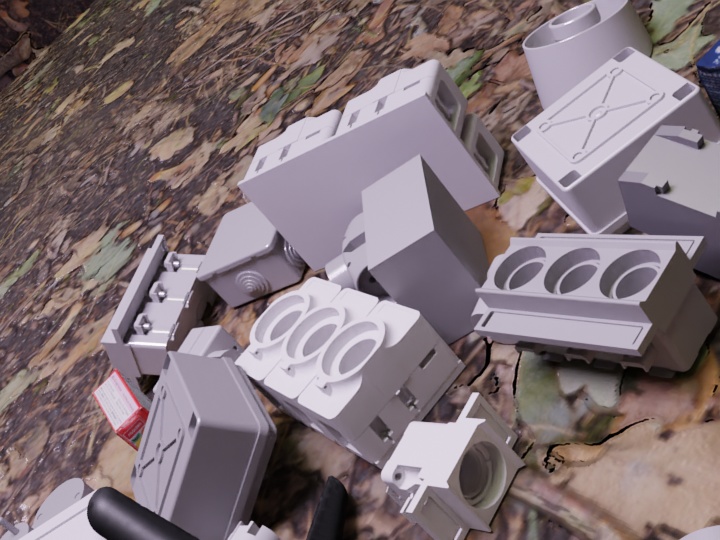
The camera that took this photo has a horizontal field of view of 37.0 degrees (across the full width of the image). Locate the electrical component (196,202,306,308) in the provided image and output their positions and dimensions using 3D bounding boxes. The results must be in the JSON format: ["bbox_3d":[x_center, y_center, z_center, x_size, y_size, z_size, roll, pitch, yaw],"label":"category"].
[{"bbox_3d":[-0.088,-0.020,0.962,0.100,0.048,0.099,-22,34,32],"label":"electrical component"}]

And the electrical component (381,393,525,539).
[{"bbox_3d":[0.050,0.113,0.610,0.064,0.042,0.081,-4,44,51],"label":"electrical component"}]

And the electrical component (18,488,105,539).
[{"bbox_3d":[-0.192,0.210,0.733,0.113,0.078,0.057,-33,32,14],"label":"electrical component"}]

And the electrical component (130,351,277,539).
[{"bbox_3d":[-0.109,0.125,0.723,0.108,0.056,0.108,46,121,61],"label":"electrical component"}]

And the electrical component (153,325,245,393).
[{"bbox_3d":[-0.111,0.082,0.847,0.077,0.047,0.065,-9,41,45],"label":"electrical component"}]

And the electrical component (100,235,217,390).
[{"bbox_3d":[-0.177,0.038,0.966,0.063,0.078,0.121,3,43,13],"label":"electrical component"}]

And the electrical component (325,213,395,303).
[{"bbox_3d":[0.000,0.000,0.831,0.079,0.043,0.077,-34,29,13],"label":"electrical component"}]

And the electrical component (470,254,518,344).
[{"bbox_3d":[0.096,0.019,0.692,0.040,0.040,0.046,-3,51,49],"label":"electrical component"}]

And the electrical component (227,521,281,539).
[{"bbox_3d":[-0.072,0.184,0.665,0.040,0.040,0.046,-13,33,41],"label":"electrical component"}]

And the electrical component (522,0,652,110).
[{"bbox_3d":[0.181,-0.175,0.862,0.099,0.064,0.099,-25,20,10],"label":"electrical component"}]

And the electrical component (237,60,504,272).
[{"bbox_3d":[0.010,-0.083,0.871,0.186,0.105,0.060,-21,34,32],"label":"electrical component"}]

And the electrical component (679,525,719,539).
[{"bbox_3d":[0.191,0.107,0.435,0.138,0.052,0.073,-26,31,26],"label":"electrical component"}]

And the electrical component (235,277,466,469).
[{"bbox_3d":[-0.014,0.063,0.740,0.089,0.061,0.150,-49,29,-15],"label":"electrical component"}]

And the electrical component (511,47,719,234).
[{"bbox_3d":[0.173,-0.086,0.727,0.109,0.056,0.108,-38,28,6],"label":"electrical component"}]

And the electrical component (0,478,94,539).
[{"bbox_3d":[-0.248,0.213,0.801,0.052,0.073,0.138,-10,41,44],"label":"electrical component"}]

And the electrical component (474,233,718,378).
[{"bbox_3d":[0.135,0.019,0.616,0.121,0.063,0.078,4,51,53],"label":"electrical component"}]
